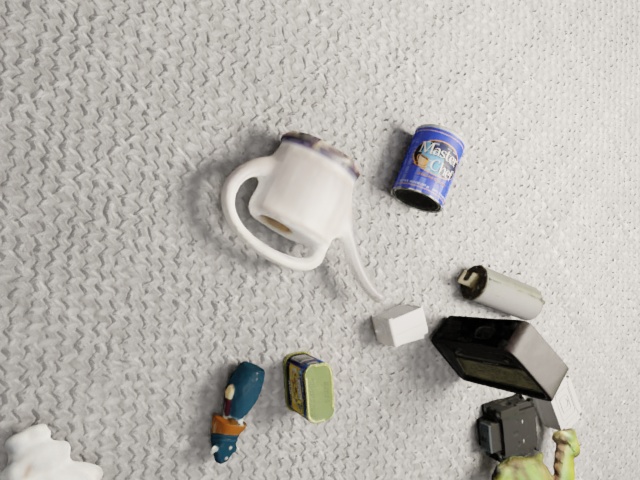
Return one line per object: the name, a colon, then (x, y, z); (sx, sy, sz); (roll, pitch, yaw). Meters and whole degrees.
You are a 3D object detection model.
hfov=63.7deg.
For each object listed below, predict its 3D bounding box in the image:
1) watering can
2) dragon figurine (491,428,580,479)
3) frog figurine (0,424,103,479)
watering can: (0.003, -0.044, 0.881); (0.345, 0.104, 0.227); (29, 76, -22)
dragon figurine: (0.419, 0.547, 1.032); (0.415, 0.121, 0.242); (-36, 91, -23)
frog figurine: (-0.352, 0.327, 0.684); (0.137, 0.122, 0.161); (12, 72, -59)
